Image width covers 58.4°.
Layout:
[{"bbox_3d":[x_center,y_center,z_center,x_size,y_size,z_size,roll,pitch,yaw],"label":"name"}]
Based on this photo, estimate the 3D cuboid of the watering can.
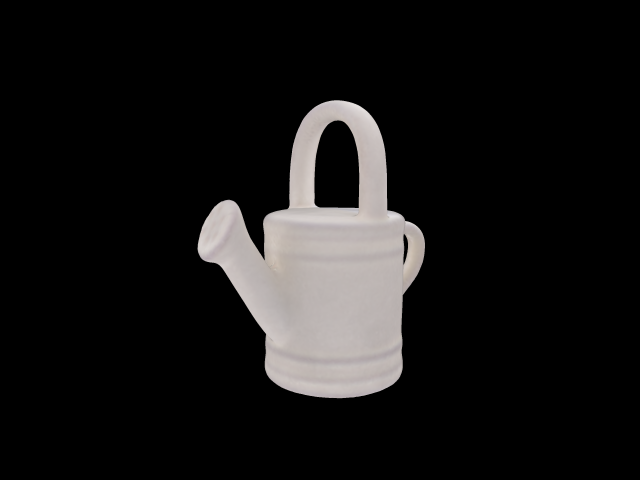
[{"bbox_3d":[0.005,0.002,0.398,0.100,0.194,0.173,6,11,33],"label":"watering can"}]
